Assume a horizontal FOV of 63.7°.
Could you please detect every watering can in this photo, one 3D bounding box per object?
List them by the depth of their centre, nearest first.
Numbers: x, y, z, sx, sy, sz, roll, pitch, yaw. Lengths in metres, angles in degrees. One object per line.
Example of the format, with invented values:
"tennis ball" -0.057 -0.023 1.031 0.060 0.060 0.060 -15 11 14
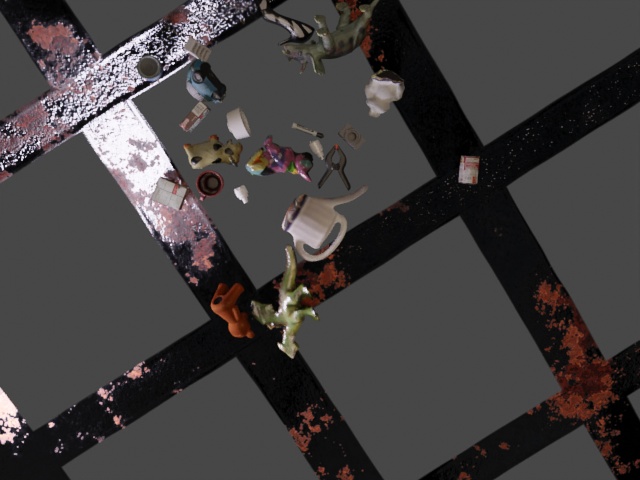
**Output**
"watering can" 0.006 -0.094 1.862 0.224 0.104 0.346 31 95 -6

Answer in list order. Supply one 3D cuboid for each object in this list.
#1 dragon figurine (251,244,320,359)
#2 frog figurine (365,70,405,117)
"dragon figurine" -0.142 0.237 1.897 0.242 0.123 0.408 -19 96 7
"frog figurine" 0.227 -0.522 1.848 0.137 0.126 0.155 -1 134 -12
